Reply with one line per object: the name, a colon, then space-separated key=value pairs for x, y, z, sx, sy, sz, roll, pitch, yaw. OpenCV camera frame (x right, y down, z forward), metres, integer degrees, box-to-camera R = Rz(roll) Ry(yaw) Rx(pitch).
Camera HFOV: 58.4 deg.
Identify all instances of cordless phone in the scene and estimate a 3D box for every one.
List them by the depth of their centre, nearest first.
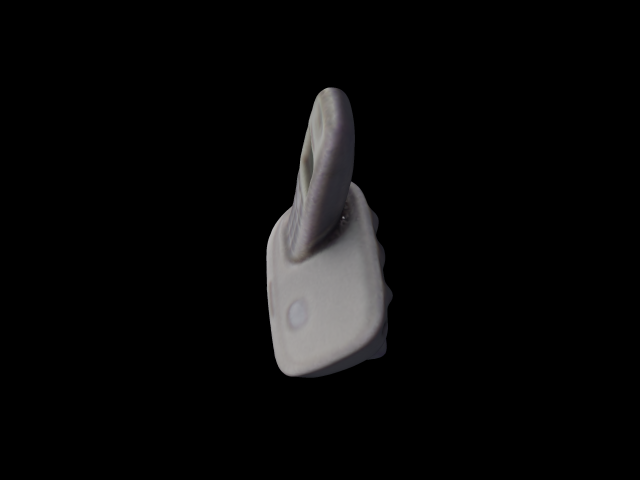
cordless phone: x=0.004 y=0.001 z=0.400 sx=0.094 sy=0.185 sz=0.147 roll=-8 pitch=56 yaw=-5
